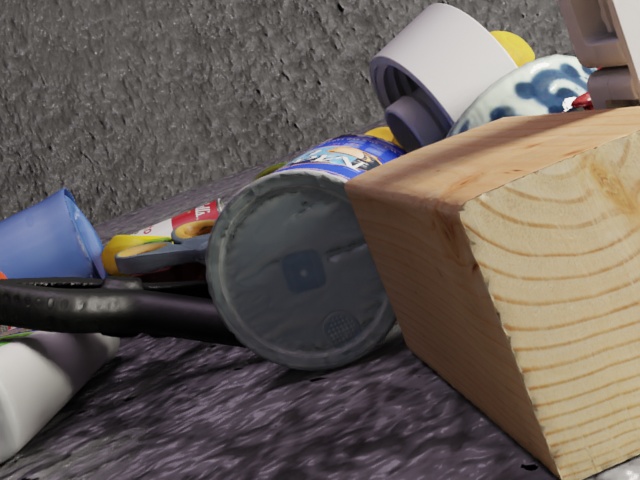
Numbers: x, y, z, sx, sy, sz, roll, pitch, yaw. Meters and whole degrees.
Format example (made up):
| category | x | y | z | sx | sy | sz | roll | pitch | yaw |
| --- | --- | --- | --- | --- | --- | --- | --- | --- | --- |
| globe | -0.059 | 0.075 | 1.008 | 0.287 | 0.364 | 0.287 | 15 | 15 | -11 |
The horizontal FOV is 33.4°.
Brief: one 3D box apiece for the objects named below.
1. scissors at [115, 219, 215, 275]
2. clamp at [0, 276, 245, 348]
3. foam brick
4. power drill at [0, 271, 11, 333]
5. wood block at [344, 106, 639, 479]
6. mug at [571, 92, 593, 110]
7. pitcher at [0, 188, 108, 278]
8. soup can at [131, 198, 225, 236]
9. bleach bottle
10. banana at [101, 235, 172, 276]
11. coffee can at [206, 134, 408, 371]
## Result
| category | x | y | z | sx | sy | sz | roll | pitch | yaw |
| --- | --- | --- | --- | --- | --- | --- | --- | --- | --- |
| scissors | -0.093 | 0.014 | 0.727 | 0.096 | 0.016 | 0.202 | -18 | 12 | -7 |
| clamp | -0.120 | 0.041 | 0.684 | 0.210 | 0.036 | 0.164 | 3 | 3 | -1 |
| foam brick | -0.101 | 0.039 | 0.812 | 0.051 | 0.053 | 0.078 | -27 | 8 | -36 |
| power drill | -0.324 | 0.081 | 0.812 | 0.188 | 0.057 | 0.184 | -18 | 51 | 10 |
| wood block | 0.081 | 0.006 | 0.409 | 0.090 | 0.091 | 0.206 | -22 | 7 | -6 |
| mug | 0.186 | -0.046 | 0.514 | 0.093 | 0.081 | 0.117 | -24 | 8 | -23 |
| pitcher | -0.296 | 0.066 | 0.920 | 0.242 | 0.145 | 0.149 | -26 | -15 | -5 |
| soup can | -0.134 | 0.009 | 1.060 | 0.102 | 0.068 | 0.068 | -22 | 7 | 2 |
| bleach bottle | -0.202 | 0.087 | 0.717 | 0.102 | 0.068 | 0.250 | -17 | 6 | 8 |
| banana | -0.149 | 0.015 | 0.926 | 0.069 | 0.037 | 0.198 | 3 | 0 | 1 |
| coffee can | 0.008 | 0.001 | 0.590 | 0.103 | 0.103 | 0.140 | -19 | 8 | 17 |
